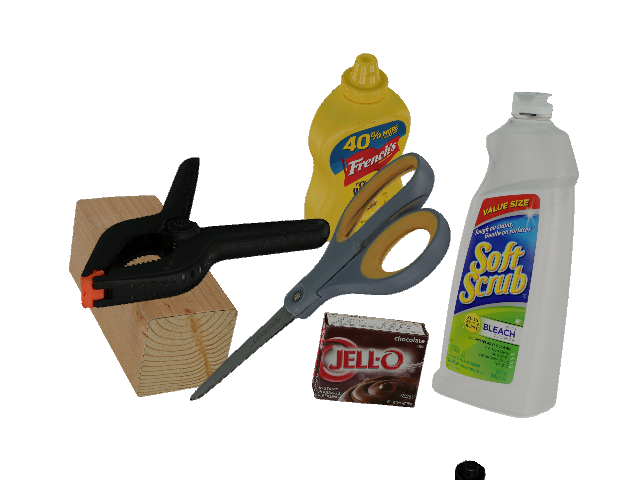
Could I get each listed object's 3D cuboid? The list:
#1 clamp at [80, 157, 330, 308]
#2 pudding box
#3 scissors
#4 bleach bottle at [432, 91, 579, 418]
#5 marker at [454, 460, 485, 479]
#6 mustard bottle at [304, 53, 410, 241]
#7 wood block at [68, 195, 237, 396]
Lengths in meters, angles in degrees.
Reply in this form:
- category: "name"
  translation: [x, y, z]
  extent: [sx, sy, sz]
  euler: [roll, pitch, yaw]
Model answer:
- category: "clamp"
  translation: [-0.119, -0.005, 0.878]
  extent: [0.209, 0.036, 0.165]
  euler: [-26, 43, -37]
- category: "pudding box"
  translation: [0.053, 0.128, 1.147]
  extent: [0.113, 0.090, 0.039]
  euler: [5, 24, -8]
- category: "scissors"
  translation: [0.003, 0.037, 0.608]
  extent: [0.016, 0.202, 0.096]
  euler: [36, 5, -34]
- category: "bleach bottle"
  translation: [0.150, 0.008, 0.852]
  extent: [0.103, 0.251, 0.067]
  euler: [13, 15, 41]
- category: "marker"
  translation: [0.091, 0.186, 0.687]
  extent: [0.020, 0.121, 0.020]
  euler: [1, 36, -1]
- category: "mustard bottle"
  translation: [0.035, -0.088, 0.975]
  extent: [0.096, 0.192, 0.058]
  euler: [-18, 49, -20]
- category: "wood block"
  translation: [-0.170, 0.047, 1.048]
  extent: [0.090, 0.091, 0.206]
  euler: [-5, 35, -31]
